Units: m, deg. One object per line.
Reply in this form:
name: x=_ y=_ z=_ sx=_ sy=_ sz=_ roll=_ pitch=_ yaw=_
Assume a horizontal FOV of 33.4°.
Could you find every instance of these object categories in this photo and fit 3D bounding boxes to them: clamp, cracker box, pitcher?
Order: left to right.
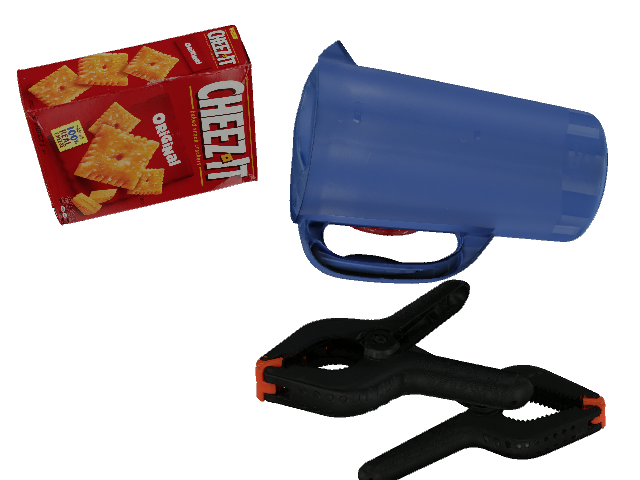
cracker box: x=-0.173 y=-0.109 z=1.053 sx=0.213 sy=0.072 sz=0.164 roll=-13 pitch=-38 yaw=-11
clamp: x=0.041 y=0.070 z=0.695 sx=0.171 sy=0.039 sz=0.120 roll=-2 pitch=28 yaw=-7
pitcher: x=0.097 y=-0.055 z=0.856 sx=0.242 sy=0.149 sz=0.145 roll=7 pitch=35 yaw=-7
clamp: x=0.136 y=0.154 z=0.921 sx=0.210 sy=0.036 sz=0.164 roll=3 pitch=43 yaw=20

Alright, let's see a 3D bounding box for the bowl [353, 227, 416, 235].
bowl: x=0.066 y=-0.048 z=1.111 sx=0.162 sy=0.055 sz=0.162 roll=6 pitch=23 yaw=-3
